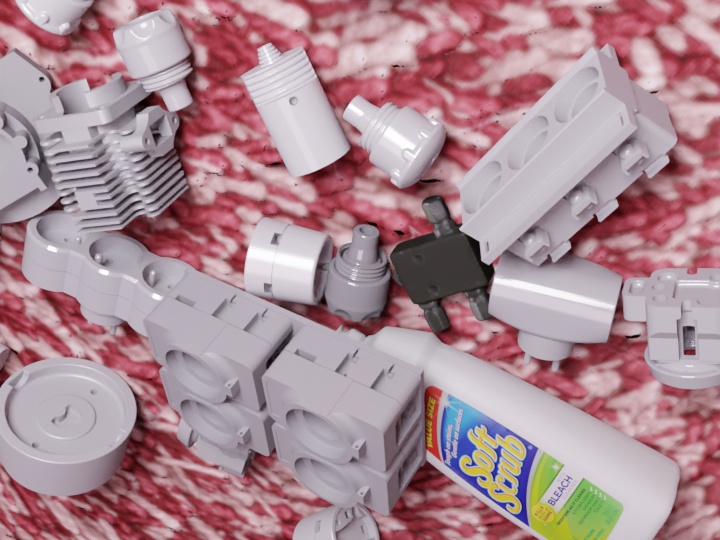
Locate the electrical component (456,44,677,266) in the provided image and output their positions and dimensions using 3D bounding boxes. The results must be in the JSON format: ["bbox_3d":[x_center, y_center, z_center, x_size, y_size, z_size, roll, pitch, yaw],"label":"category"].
[{"bbox_3d":[0.120,-0.061,0.631,0.063,0.078,0.121,28,128,-23],"label":"electrical component"}]

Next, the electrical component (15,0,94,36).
[{"bbox_3d":[-0.189,-0.186,0.693,0.062,0.048,0.048,-36,101,26],"label":"electrical component"}]

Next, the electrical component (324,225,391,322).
[{"bbox_3d":[0.000,0.000,0.726,0.043,0.043,0.062,17,122,12],"label":"electrical component"}]

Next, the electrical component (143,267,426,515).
[{"bbox_3d":[-0.052,0.085,0.729,0.186,0.060,0.105,22,143,23],"label":"electrical component"}]

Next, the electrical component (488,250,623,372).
[{"bbox_3d":[0.123,0.031,0.696,0.077,0.044,0.079,14,123,14],"label":"electrical component"}]

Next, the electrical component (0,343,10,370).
[{"bbox_3d":[-0.328,0.115,0.914,0.074,0.052,0.138,34,125,-1],"label":"electrical component"}]

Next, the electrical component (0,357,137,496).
[{"bbox_3d":[-0.236,0.129,0.857,0.108,0.108,0.060,23,130,7],"label":"electrical component"}]

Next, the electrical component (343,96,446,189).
[{"bbox_3d":[0.019,-0.084,0.671,0.062,0.048,0.048,36,125,7],"label":"electrical component"}]

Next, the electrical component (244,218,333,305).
[{"bbox_3d":[-0.048,-0.005,0.736,0.047,0.055,0.055,12,122,11],"label":"electrical component"}]

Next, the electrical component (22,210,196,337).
[{"bbox_3d":[-0.188,0.016,0.803,0.138,0.052,0.073,24,124,6],"label":"electrical component"}]

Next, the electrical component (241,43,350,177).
[{"bbox_3d":[-0.043,-0.105,0.682,0.043,0.043,0.081,-16,111,28],"label":"electrical component"}]

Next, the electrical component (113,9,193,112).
[{"bbox_3d":[-0.129,-0.134,0.699,0.043,0.043,0.062,-12,115,26],"label":"electrical component"}]

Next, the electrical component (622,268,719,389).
[{"bbox_3d":[0.204,0.036,0.660,0.078,0.058,0.057,0,116,22],"label":"electrical component"}]

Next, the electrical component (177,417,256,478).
[{"bbox_3d":[-0.104,0.117,0.826,0.057,0.058,0.078,22,124,4],"label":"electrical component"}]

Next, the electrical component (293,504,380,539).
[{"bbox_3d":[-0.020,0.215,0.853,0.047,0.055,0.055,-27,106,35],"label":"electrical component"}]
